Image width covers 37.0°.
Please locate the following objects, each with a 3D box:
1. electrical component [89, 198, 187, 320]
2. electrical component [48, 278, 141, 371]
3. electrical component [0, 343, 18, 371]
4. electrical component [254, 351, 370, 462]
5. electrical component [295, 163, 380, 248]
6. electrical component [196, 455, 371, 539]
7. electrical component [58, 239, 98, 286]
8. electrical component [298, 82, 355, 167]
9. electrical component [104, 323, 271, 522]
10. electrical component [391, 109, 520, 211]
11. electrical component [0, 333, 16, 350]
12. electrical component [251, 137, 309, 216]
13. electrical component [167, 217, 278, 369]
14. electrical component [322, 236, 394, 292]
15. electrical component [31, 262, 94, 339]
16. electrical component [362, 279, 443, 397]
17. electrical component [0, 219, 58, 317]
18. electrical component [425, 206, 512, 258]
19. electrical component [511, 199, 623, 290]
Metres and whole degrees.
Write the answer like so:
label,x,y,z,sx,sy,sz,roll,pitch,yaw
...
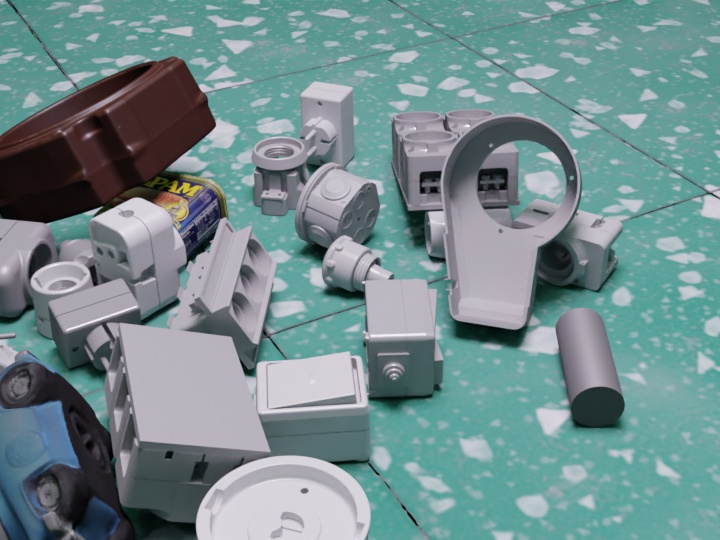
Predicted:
label,x,y,z,sx,sy,sz,roll,pitch,yaw
electrical component,-0.192,-0.011,0.938,0.054,0.095,0.059,24,41,33
electrical component,-0.210,0.056,0.883,0.066,0.047,0.076,-20,51,-26
electrical component,-0.278,0.098,0.805,0.075,0.083,0.047,-51,47,-2
electrical component,-0.042,0.101,0.796,0.096,0.061,0.061,-3,34,-4
electrical component,-0.021,-0.057,1.019,0.051,0.080,0.080,25,41,26
electrical component,-0.047,0.177,0.682,0.108,0.060,0.108,-1,33,1
electrical component,-0.255,-0.008,0.983,0.043,0.043,0.062,-22,38,-29
electrical component,-0.042,-0.146,1.150,0.047,0.083,0.075,12,36,19
electrical component,-0.129,0.107,0.769,0.089,0.061,0.150,9,24,-22
electrical component,0.091,-0.117,1.082,0.105,0.060,0.186,-3,19,-3
electrical component,-0.317,0.063,0.870,0.074,0.052,0.138,-6,34,-8
electrical component,-0.082,-0.100,1.106,0.058,0.057,0.078,5,34,9
electrical component,-0.115,0.023,0.909,0.063,0.078,0.121,-24,28,19
electrical component,0.000,0.000,0.965,0.062,0.048,0.048,23,40,21
electrical component,-0.255,0.025,0.930,0.055,0.047,0.055,-1,34,1
electrical component,0.034,0.057,0.859,0.061,0.061,0.096,-2,34,-1
electrical component,-0.314,-0.002,0.967,0.059,0.053,0.095,5,34,10
electrical component,0.104,-0.028,1.003,0.077,0.043,0.079,-4,34,-4
electrical component,0.186,-0.022,0.986,0.089,0.050,0.056,18,38,27
